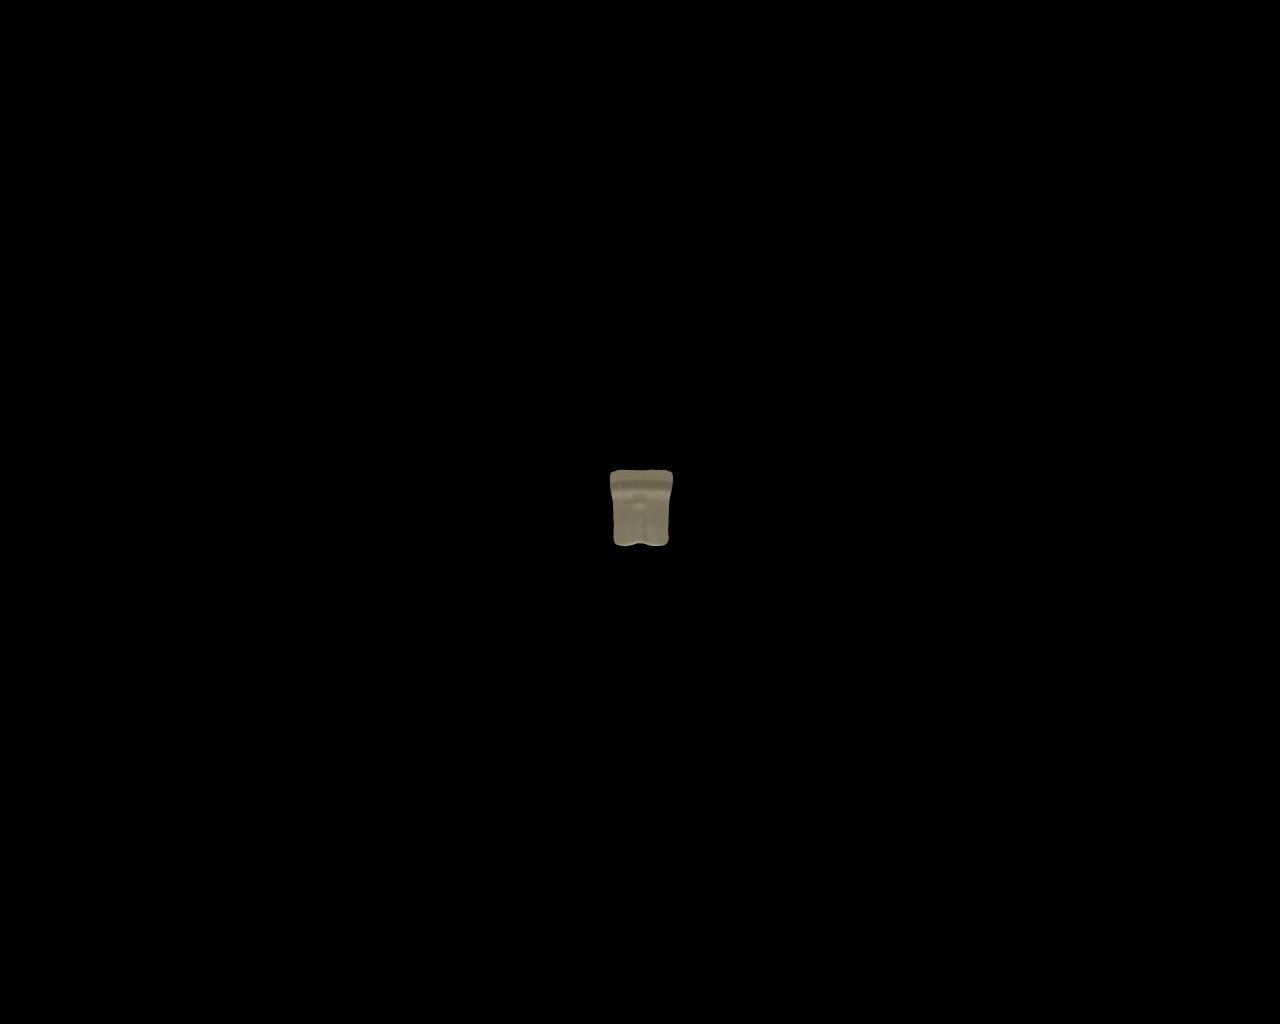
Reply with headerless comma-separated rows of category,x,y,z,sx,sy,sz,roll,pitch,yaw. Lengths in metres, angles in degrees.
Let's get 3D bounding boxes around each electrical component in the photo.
electrical component,0.001,-0.003,0.650,0.040,0.046,0.040,0,-4,0
